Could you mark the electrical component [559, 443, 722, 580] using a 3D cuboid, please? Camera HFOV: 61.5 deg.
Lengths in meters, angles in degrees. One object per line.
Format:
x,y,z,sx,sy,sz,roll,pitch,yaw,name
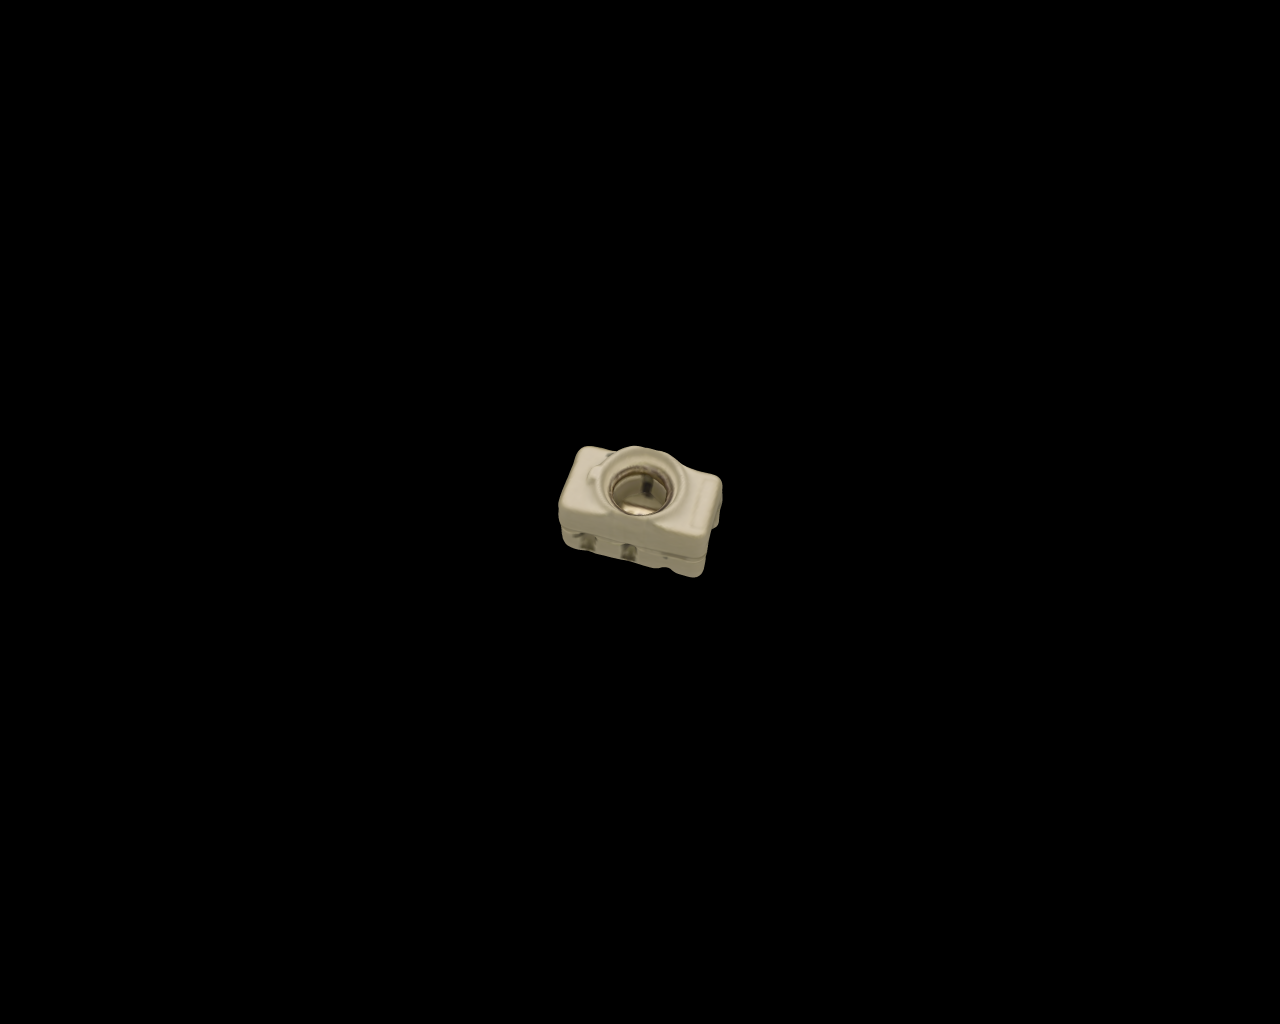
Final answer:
0.001,-0.003,0.650,0.089,0.050,0.055,14,-32,9,electrical component
